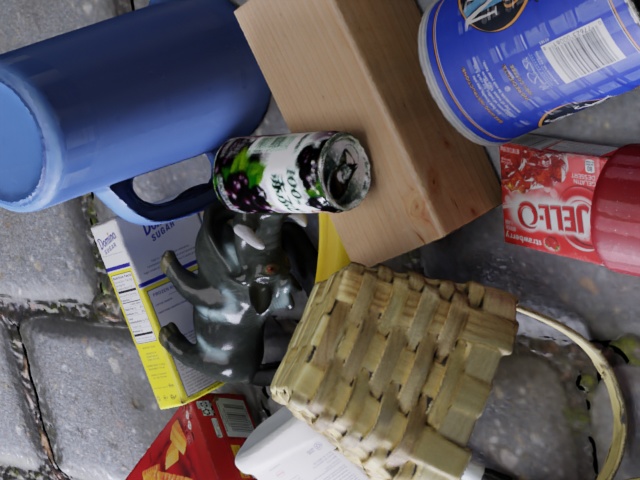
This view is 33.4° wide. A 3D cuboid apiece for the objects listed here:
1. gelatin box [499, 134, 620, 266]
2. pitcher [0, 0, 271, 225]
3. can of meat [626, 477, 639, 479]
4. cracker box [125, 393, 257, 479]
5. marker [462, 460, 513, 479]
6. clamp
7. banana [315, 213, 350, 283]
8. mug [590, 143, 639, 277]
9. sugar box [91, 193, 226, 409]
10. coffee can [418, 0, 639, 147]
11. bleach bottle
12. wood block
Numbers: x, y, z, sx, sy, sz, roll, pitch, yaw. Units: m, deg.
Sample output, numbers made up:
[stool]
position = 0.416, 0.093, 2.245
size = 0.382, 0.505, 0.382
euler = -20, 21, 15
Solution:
[gelatin box]
position = 0.160, -0.028, 0.707
size = 0.089, 0.030, 0.073
euler = 18, 121, 51
[pitcher]
position = -0.151, -0.096, 0.814
size = 0.149, 0.242, 0.145
euler = 38, 126, 15
[can of meat]
position = 0.226, 0.198, 0.676
size = 0.102, 0.057, 0.084
euler = -22, 87, 54
[cracker box]
position = -0.123, 0.270, 0.995
size = 0.214, 0.072, 0.164
euler = -52, 45, 31
[marker]
position = 0.096, 0.171, 0.836
size = 0.121, 0.020, 0.020
euler = 24, 124, 5
[clamp]
position = 0.021, 0.102, 0.887
size = 0.210, 0.036, 0.165
euler = 36, 127, 24
[banana]
position = 0.008, -0.005, 0.826
size = 0.037, 0.069, 0.198
euler = 3, 99, 47
[mug]
position = 0.219, -0.026, 0.640
size = 0.082, 0.093, 0.117
euler = 12, 84, 42
[sugar box]
position = -0.131, 0.053, 0.959
size = 0.048, 0.093, 0.176
euler = -18, 94, 44
[coffee can]
position = 0.145, -0.127, 0.643
size = 0.141, 0.102, 0.103
euler = -21, 93, 43
[bleach bottle]
position = 0.050, 0.237, 0.874
size = 0.103, 0.068, 0.251
euler = -39, 95, 29
[wood block]
position = 0.037, -0.095, 0.758
size = 0.091, 0.090, 0.206
euler = -25, 91, 44
